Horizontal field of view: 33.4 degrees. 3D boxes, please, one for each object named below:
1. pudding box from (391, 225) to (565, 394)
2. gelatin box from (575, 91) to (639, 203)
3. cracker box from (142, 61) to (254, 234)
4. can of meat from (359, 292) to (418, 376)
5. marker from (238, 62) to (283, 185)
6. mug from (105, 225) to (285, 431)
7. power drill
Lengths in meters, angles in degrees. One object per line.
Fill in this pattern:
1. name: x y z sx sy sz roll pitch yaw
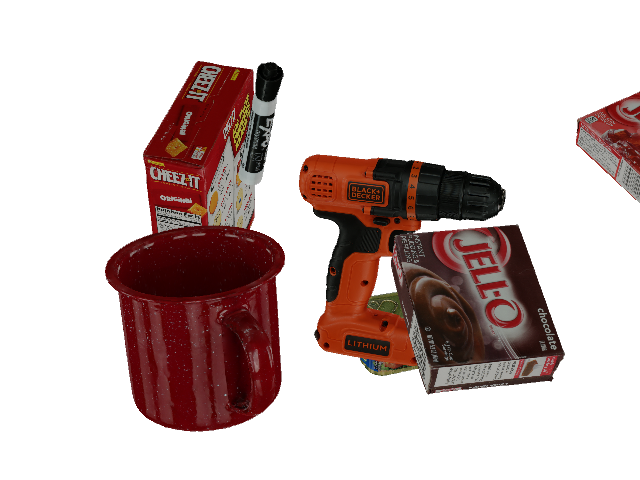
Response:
1. pudding box: 0.102 0.044 0.715 0.090 0.113 0.039 -6 -37 -8
2. gelatin box: 0.247 -0.071 0.799 0.073 0.030 0.089 -24 51 -16
3. cracker box: -0.123 -0.054 1.124 0.072 0.214 0.164 11 46 9
4. can of meat: 0.100 0.113 1.315 0.101 0.084 0.057 -8 29 -25
5. marker: -0.045 -0.086 0.789 0.020 0.020 0.121 0 -36 -12
6. mug: -0.056 0.051 0.557 0.093 0.081 0.117 -17 28 -30
7. power drill: 0.069 0.017 0.973 0.184 0.188 0.057 8 19 15
